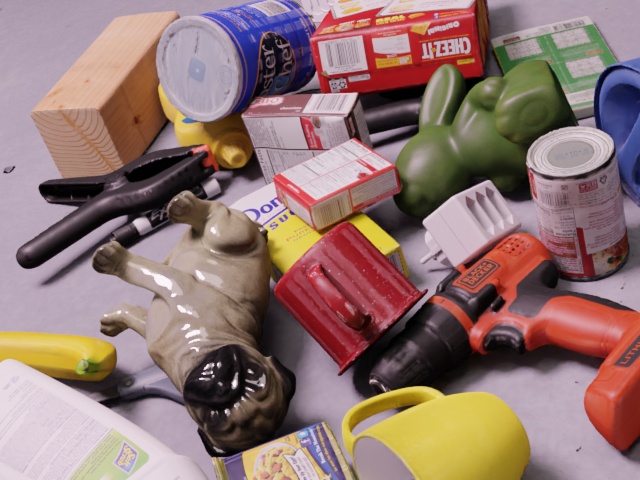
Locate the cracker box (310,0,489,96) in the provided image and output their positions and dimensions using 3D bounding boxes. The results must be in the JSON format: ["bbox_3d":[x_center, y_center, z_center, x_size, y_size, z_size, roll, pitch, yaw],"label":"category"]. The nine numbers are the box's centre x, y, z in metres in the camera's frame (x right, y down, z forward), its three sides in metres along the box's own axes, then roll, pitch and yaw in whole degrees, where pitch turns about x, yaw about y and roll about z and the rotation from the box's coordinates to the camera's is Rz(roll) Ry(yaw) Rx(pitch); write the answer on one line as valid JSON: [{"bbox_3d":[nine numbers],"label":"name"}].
[{"bbox_3d":[0.091,-0.220,1.120,0.164,0.072,0.213,-7,24,14],"label":"cracker box"}]

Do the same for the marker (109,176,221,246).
[{"bbox_3d":[-0.154,-0.026,1.054,0.121,0.020,0.020,-31,38,-16],"label":"marker"}]

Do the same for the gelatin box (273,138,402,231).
[{"bbox_3d":[0.015,-0.049,0.925,0.089,0.030,0.073,-26,34,-18],"label":"gelatin box"}]

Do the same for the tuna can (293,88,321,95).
[{"bbox_3d":[-0.010,-0.121,1.101,0.086,0.034,0.086,-12,36,9],"label":"tuna can"}]

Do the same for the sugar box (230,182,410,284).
[{"bbox_3d":[-0.006,0.001,0.930,0.093,0.048,0.176,-28,38,-14],"label":"sugar box"}]

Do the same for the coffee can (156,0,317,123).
[{"bbox_3d":[-0.080,-0.183,1.069,0.103,0.103,0.140,9,24,33],"label":"coffee can"}]

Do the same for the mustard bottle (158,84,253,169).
[{"bbox_3d":[-0.109,-0.128,1.133,0.096,0.058,0.192,-16,36,-10],"label":"mustard bottle"}]

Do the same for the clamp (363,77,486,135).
[{"bbox_3d":[0.111,-0.142,1.072,0.172,0.039,0.120,-2,37,17],"label":"clamp"}]

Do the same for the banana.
[{"bbox_3d":[-0.230,0.095,0.894,0.198,0.069,0.037,-1,73,40],"label":"banana"}]

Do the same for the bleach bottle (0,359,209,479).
[{"bbox_3d":[-0.165,0.173,0.762,0.251,0.068,0.102,20,64,36],"label":"bleach bottle"}]

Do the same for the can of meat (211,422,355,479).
[{"bbox_3d":[-0.017,0.174,0.699,0.084,0.057,0.102,-20,36,-6],"label":"can of meat"}]

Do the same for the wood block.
[{"bbox_3d":[-0.225,-0.168,1.211,0.090,0.091,0.206,0,39,24],"label":"wood block"}]

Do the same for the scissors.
[{"bbox_3d":[-0.139,0.126,0.852,0.201,0.016,0.096,-27,36,-10],"label":"scissors"}]

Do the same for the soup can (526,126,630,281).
[{"bbox_3d":[0.200,-0.028,0.827,0.068,0.102,0.068,-13,36,9],"label":"soup can"}]

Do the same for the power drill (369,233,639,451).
[{"bbox_3d":[0.150,0.075,0.753,0.184,0.057,0.188,-39,41,-26],"label":"power drill"}]

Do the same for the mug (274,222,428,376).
[{"bbox_3d":[0.018,0.041,0.789,0.093,0.081,0.117,-45,-7,9],"label":"mug"}]

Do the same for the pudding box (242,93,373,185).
[{"bbox_3d":[-0.009,-0.092,1.016,0.114,0.090,0.039,3,42,27],"label":"pudding box"}]

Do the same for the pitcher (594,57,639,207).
[{"bbox_3d":[0.353,-0.119,0.872,0.242,0.145,0.149,-22,48,-11],"label":"pitcher"}]

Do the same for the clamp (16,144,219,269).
[{"bbox_3d":[-0.204,-0.042,1.064,0.210,0.036,0.164,-17,30,11],"label":"clamp"}]
